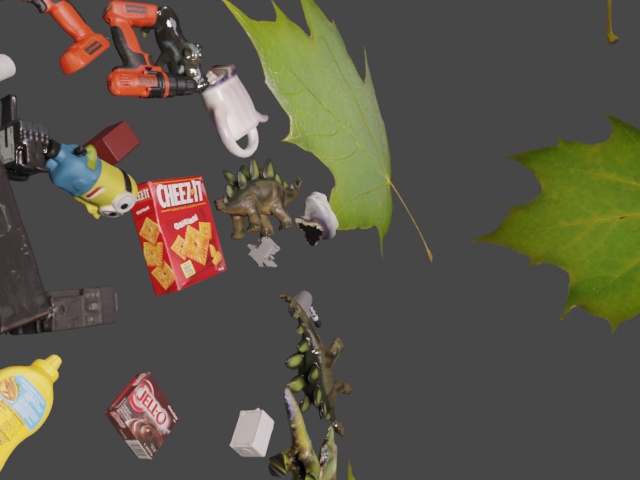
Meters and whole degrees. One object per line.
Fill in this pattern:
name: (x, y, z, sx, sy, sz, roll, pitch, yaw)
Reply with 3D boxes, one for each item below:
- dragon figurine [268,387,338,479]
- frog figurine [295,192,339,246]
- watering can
dragon figurine: (-0.019, 0.537, 1.265, 0.243, 0.122, 0.411, 0, 88, -71)
frog figurine: (0.005, -0.080, 1.582, 0.136, 0.121, 0.163, 44, 50, -20)
watering can: (-0.212, -0.335, 1.296, 0.355, 0.103, 0.221, -80, 148, -62)
